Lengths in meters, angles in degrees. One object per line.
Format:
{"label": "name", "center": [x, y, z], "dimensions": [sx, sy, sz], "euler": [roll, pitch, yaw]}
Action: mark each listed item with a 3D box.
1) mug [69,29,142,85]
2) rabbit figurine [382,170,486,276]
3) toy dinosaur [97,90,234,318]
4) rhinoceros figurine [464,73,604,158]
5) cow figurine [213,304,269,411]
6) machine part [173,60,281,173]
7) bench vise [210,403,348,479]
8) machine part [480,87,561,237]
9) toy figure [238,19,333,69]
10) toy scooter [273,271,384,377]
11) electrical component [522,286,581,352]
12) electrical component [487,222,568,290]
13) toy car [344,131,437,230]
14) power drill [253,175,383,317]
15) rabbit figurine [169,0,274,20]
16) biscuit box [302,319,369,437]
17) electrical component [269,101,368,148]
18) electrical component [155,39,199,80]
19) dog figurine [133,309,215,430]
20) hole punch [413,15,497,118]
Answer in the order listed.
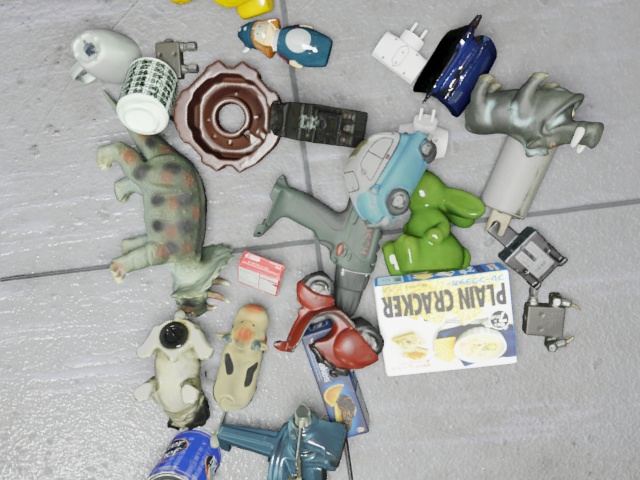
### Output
{"label": "mug", "center": [-0.353, -0.288, 0.850], "dimensions": [0.110, 0.107, 0.080], "euler": [-27, 95, 7]}
{"label": "rabbit figurine", "center": [0.176, -0.035, 0.846], "dimensions": [0.159, 0.121, 0.170], "euler": [-6, 82, 0]}
{"label": "toy dinosaur", "center": [-0.248, -0.055, 0.883], "dimensions": [0.192, 0.131, 0.404], "euler": [-7, 95, -6]}
{"label": "rhinoceros figurine", "center": [0.299, -0.175, 0.761], "dimensions": [0.191, 0.073, 0.112], "euler": [17, 96, 29]}
{"label": "cow figurine", "center": [-0.134, 0.198, 0.908], "dimensions": [0.085, 0.127, 0.194], "euler": [16, 103, -1]}
{"label": "machine part", "center": [-0.143, -0.198, 0.874], "dimensions": [0.179, 0.056, 0.179], "euler": [1, 100, 4]}
{"label": "bench vise", "center": [-0.078, 0.351, 0.914], "dimensions": [0.241, 0.129, 0.223], "euler": [8, 138, 14]}
{"label": "machine part", "center": [0.316, -0.122, 0.837], "dimensions": [0.079, 0.079, 0.243], "euler": [20, 102, 1]}
{"label": "toy figure", "center": [-0.058, -0.314, 0.847], "dimensions": [0.155, 0.057, 0.064], "euler": [16, 63, 4]}
{"label": "toy scooter", "center": [0.007, 0.151, 0.845], "dimensions": [0.135, 0.075, 0.183], "euler": [-44, 101, -12]}
{"label": "electrical component", "center": [0.381, 0.132, 0.892], "dimensions": [0.078, 0.045, 0.102], "euler": [8, 101, 2]}
{"label": "electrical component", "center": [0.331, 0.014, 0.875], "dimensions": [0.119, 0.048, 0.075], "euler": [45, 100, -5]}
{"label": "toy car", "center": [0.091, -0.101, 0.787], "dimensions": [0.103, 0.109, 0.161], "euler": [31, 86, -14]}
{"label": "power drill", "center": [-0.002, -0.003, 0.885], "dimensions": [0.207, 0.086, 0.232], "euler": [22, 100, 5]}
{"label": "rabbit figurine", "center": [-0.170, -0.414, 0.811], "dimensions": [0.173, 0.122, 0.162], "euler": [-1, 108, 24]}
{"label": "biscuit box", "center": [0.028, 0.239, 0.934], "dimensions": [0.063, 0.059, 0.202], "euler": [-18, 98, 8]}
{"label": "electrical component", "center": [0.005, -0.176, 0.825], "dimensions": [0.115, 0.134, 0.058], "euler": [23, 109, 44]}
{"label": "electrical component", "center": [-0.247, -0.296, 0.882], "dimensions": [0.094, 0.021, 0.063], "euler": [-2, 100, 6]}
{"label": "dog figurine", "center": [-0.237, 0.230, 0.931], "dimensions": [0.121, 0.190, 0.172], "euler": [13, 63, 5]}
{"label": "hole punch", "center": [0.212, -0.249, 0.808], "dimensions": [0.092, 0.116, 0.142], "euler": [33, 102, -10]}
